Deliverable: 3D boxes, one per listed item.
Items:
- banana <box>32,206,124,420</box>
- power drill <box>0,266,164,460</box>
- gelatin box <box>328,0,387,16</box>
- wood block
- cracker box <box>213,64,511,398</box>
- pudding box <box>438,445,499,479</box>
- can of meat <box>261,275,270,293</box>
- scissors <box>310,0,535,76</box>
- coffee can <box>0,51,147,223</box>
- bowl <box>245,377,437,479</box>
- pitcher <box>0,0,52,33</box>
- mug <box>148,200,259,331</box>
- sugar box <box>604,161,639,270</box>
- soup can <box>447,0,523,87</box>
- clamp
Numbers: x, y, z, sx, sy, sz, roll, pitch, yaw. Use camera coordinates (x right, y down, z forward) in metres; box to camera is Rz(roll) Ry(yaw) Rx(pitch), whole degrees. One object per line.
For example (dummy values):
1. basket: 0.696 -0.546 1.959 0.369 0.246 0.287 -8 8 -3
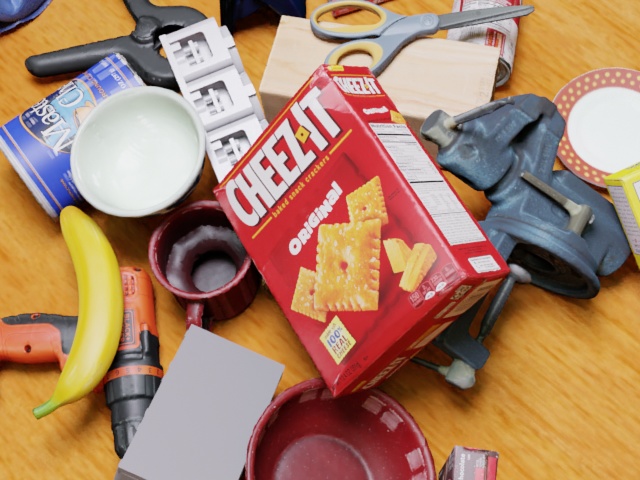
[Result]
1. banana: -0.202 0.056 0.918 0.069 0.037 0.198 1 62 1
2. power drill: -0.231 0.120 0.941 0.187 0.057 0.184 -8 62 -1
3. gelatin box: 0.035 -0.280 1.102 0.073 0.030 0.089 -18 65 -4
4. wood block: 0.058 -0.137 1.004 0.206 0.091 0.090 11 67 11
5. cracker box: 0.024 -0.008 0.856 0.164 0.071 0.214 -46 66 32
6. pudding box: 0.112 0.217 0.832 0.039 0.113 0.090 7 67 5
7. can of meat: -0.006 0.001 0.969 0.102 0.057 0.084 -6 68 4
8. scissors: 0.088 -0.178 0.960 0.202 0.016 0.096 6 68 8
9. coffee can: -0.222 -0.097 1.008 0.140 0.103 0.103 -36 68 -10
10. bowl: 0.011 0.195 0.866 0.162 0.055 0.162 8 63 -17
11. pitcher: -0.390 -0.338 1.114 0.243 0.145 0.149 27 65 19
12. mug: -0.100 0.034 0.950 0.093 0.081 0.117 2 67 6
13. sugar box: 0.316 0.011 0.897 0.093 0.048 0.176 -23 99 -5
14. soup can: 0.159 -0.207 1.036 0.068 0.068 0.102 8 68 9
15. clamp: -0.185 -0.200 1.084 0.210 0.036 0.164 28 72 13
